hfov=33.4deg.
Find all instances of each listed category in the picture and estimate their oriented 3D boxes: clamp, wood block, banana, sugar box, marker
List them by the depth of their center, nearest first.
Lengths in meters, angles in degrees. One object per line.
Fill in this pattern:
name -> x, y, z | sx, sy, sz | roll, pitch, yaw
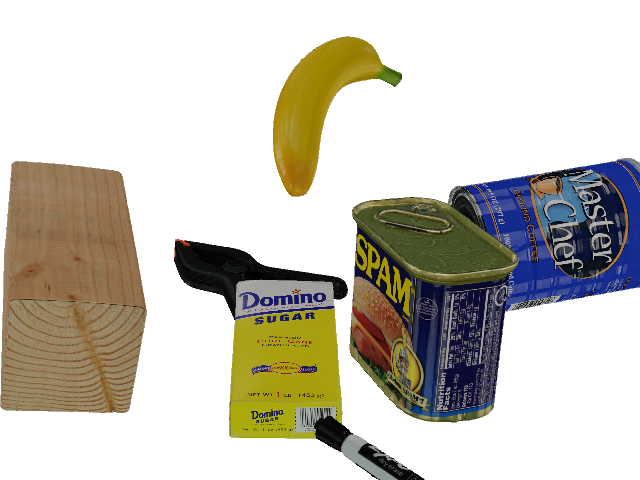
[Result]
marker -> 0.043, 0.155, 0.725 | 0.121, 0.020, 0.020 | 29, 16, 31
wood block -> -0.189, 0.028, 0.796 | 0.090, 0.091, 0.206 | 5, 28, -18
banana -> 0.005, -0.108, 0.813 | 0.037, 0.069, 0.197 | -51, 1, 45
sugar box -> -0.031, 0.099, 0.936 | 0.093, 0.048, 0.176 | 1, 34, -4
clamp -> -0.097, 0.046, 1.203 | 0.210, 0.036, 0.164 | 19, 24, 29

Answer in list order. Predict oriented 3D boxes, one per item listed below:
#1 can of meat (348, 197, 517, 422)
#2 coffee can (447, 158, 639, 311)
can of meat -> 0.053, 0.034, 0.550 | 0.057, 0.084, 0.102 | -6, 24, -20
coffee can -> 0.180, -0.003, 0.825 | 0.140, 0.103, 0.103 | -10, 1, -8
